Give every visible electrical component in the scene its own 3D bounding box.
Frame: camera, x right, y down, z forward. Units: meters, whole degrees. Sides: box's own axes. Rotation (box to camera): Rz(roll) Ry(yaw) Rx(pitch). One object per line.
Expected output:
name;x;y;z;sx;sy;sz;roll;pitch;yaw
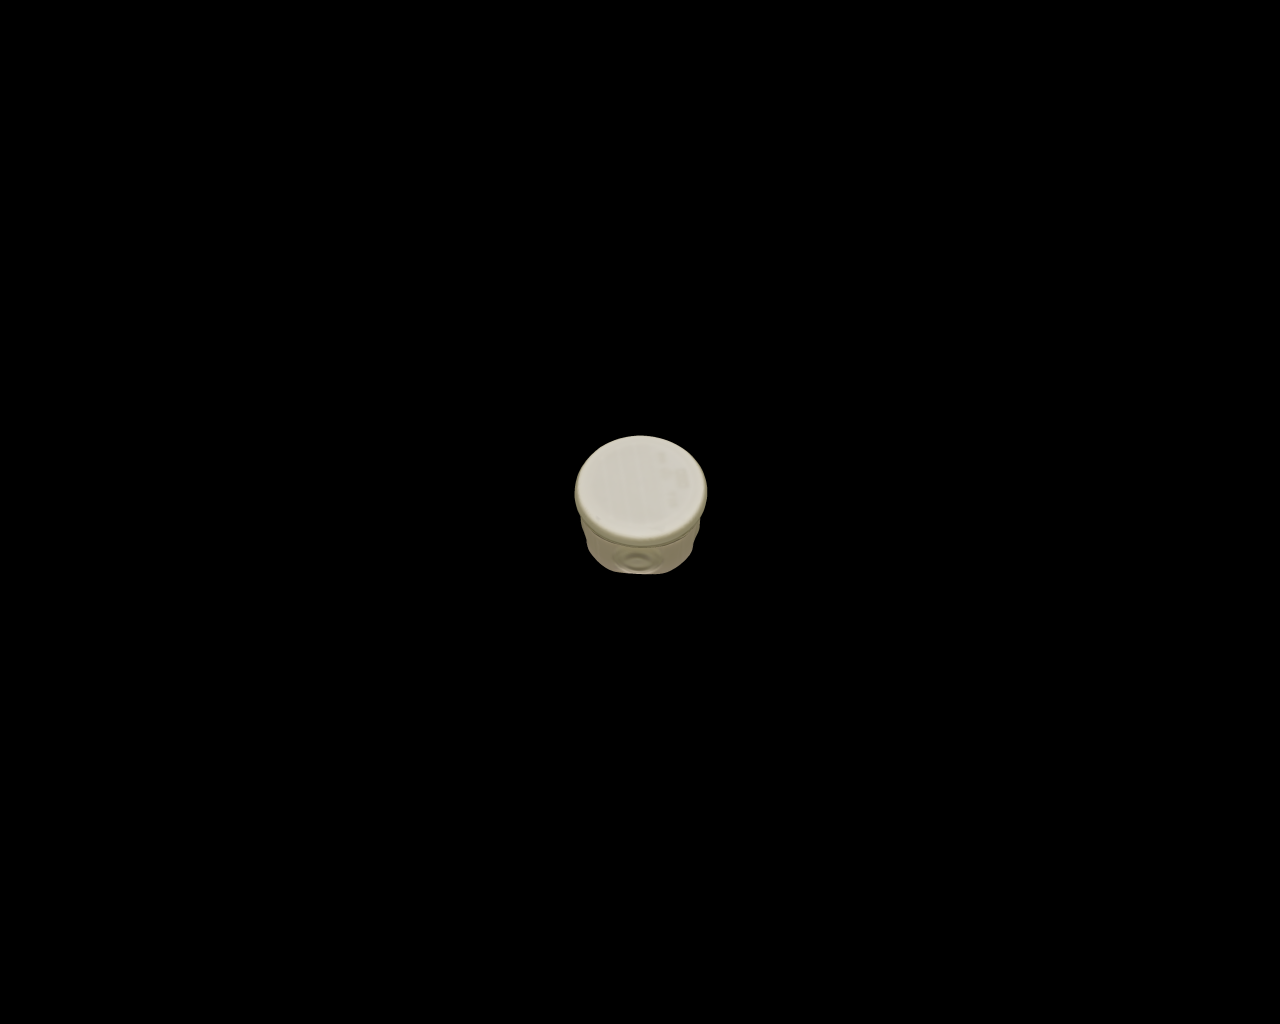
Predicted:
electrical component;0.001;-0.003;0.650;0.080;0.080;0.050;0;-34;0
